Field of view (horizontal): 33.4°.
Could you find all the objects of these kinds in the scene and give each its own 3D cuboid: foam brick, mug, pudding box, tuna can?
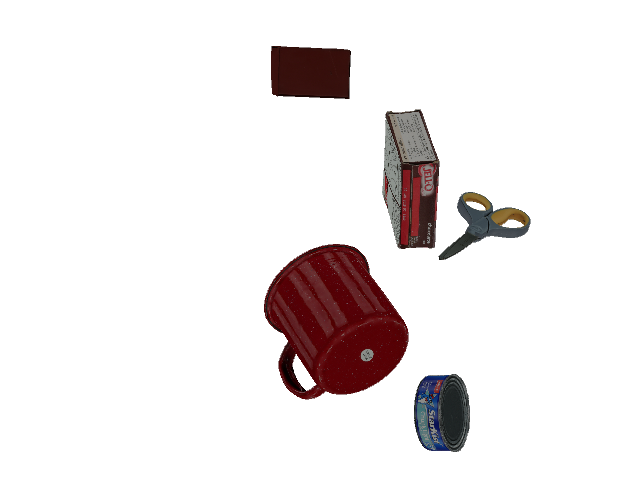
[{"bbox_3d":[-0.011,-0.176,1.118,0.078,0.051,0.053,1,11,-10],"label":"foam brick"},{"bbox_3d":[0.008,0.073,0.824,0.093,0.117,0.082,20,24,-43],"label":"mug"},{"bbox_3d":[0.083,-0.058,0.988,0.039,0.090,0.113,-3,32,-5],"label":"pudding box"},{"bbox_3d":[0.136,0.192,1.192,0.034,0.086,0.086,-5,-2,29],"label":"tuna can"}]

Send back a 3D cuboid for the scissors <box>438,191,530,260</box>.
[{"bbox_3d":[0.164,-0.019,1.206,0.201,0.016,0.096,-12,40,-45],"label":"scissors"}]
